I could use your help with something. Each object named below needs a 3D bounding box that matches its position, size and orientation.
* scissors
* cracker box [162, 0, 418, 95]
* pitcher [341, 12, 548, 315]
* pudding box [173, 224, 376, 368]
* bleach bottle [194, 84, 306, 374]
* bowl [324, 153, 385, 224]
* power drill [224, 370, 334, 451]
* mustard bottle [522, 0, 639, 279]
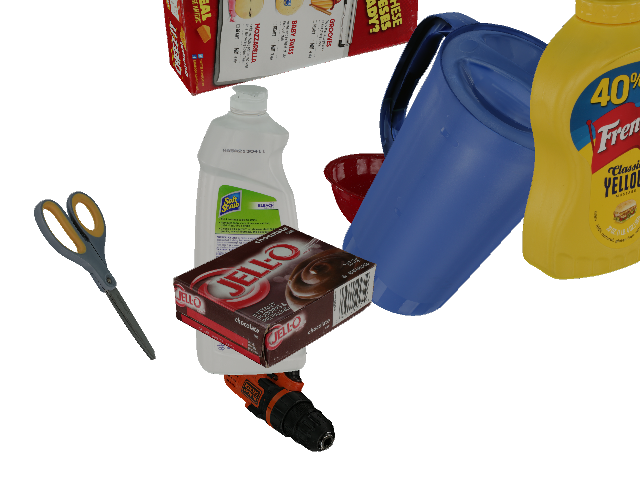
[{"bbox_3d":[-0.227,0.028,1.141,0.016,0.201,0.096,-27,22,30],"label":"scissors"},{"bbox_3d":[-0.026,-0.228,0.888,0.213,0.164,0.072,-18,41,-18],"label":"cracker box"},{"bbox_3d":[0.103,-0.054,0.868,0.145,0.149,0.243,23,-43,-7],"label":"pitcher"},{"bbox_3d":[-0.031,0.035,0.735,0.090,0.039,0.113,24,34,35],"label":"pudding box"},{"bbox_3d":[-0.058,-0.009,0.927,0.102,0.251,0.068,-2,21,-14],"label":"bleach bottle"},{"bbox_3d":[0.081,-0.039,1.118,0.162,0.055,0.162,6,23,-3],"label":"bowl"},{"bbox_3d":[-0.024,0.126,1.217,0.057,0.188,0.185,15,10,-45],"label":"power drill"},{"bbox_3d":[0.172,-0.075,0.648,0.096,0.192,0.058,-15,29,-22],"label":"mustard bottle"}]
